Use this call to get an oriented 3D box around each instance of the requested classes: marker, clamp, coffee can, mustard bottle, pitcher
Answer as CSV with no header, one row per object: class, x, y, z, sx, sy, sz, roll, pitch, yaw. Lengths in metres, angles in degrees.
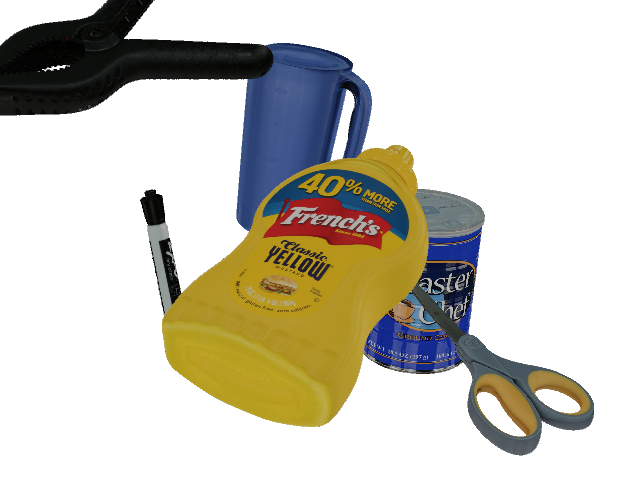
marker,-0.133,0.016,0.902,0.020,0.121,0.020,-8,14,2
clamp,-0.150,-0.132,0.767,0.209,0.036,0.165,-32,52,-31
coffee can,0.090,0.036,0.973,0.103,0.140,0.103,3,23,-2
mustard bottle,0.004,0.008,0.573,0.096,0.058,0.191,18,46,21
pitcher,-0.033,-0.125,1.379,0.144,0.243,0.149,2,23,-18

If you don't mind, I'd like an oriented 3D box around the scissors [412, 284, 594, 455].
scissors,0.131,0.083,0.781,0.096,0.016,0.202,-1,31,-10
